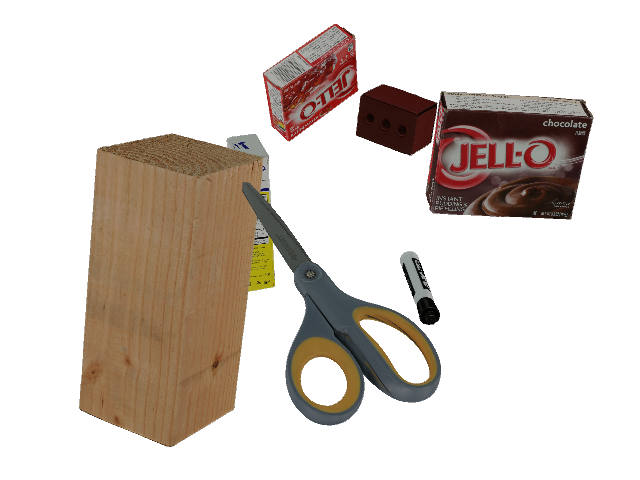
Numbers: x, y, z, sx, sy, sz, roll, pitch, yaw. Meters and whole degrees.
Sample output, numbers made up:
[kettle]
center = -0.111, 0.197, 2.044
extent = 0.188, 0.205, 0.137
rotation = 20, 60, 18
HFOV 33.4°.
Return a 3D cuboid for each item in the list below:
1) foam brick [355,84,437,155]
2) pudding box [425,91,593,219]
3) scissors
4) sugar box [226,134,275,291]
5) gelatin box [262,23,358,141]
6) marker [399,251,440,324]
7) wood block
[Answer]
[foam brick]
center = 0.087, -0.140, 1.232
extent = 0.078, 0.053, 0.051
rotation = 23, 34, 27
[pudding box]
center = 0.142, -0.065, 0.813
extent = 0.113, 0.090, 0.039
rotation = 1, 35, -3
[scissors]
center = -0.015, 0.038, 0.644
extent = 0.096, 0.016, 0.202
rotation = -34, 55, -27
[sugar box]
center = -0.088, -0.035, 1.331
extent = 0.048, 0.176, 0.093
rotation = -9, 24, -10
[gelatin box]
center = -0.007, -0.142, 0.962
extent = 0.089, 0.030, 0.073
rotation = -37, -28, -18
[marker]
center = 0.093, 0.044, 1.002
extent = 0.020, 0.020, 0.121
rotation = 0, 25, -5
[wood block]
center = -0.112, 0.034, 0.798
extent = 0.090, 0.206, 0.090
rotation = 17, 20, 26
